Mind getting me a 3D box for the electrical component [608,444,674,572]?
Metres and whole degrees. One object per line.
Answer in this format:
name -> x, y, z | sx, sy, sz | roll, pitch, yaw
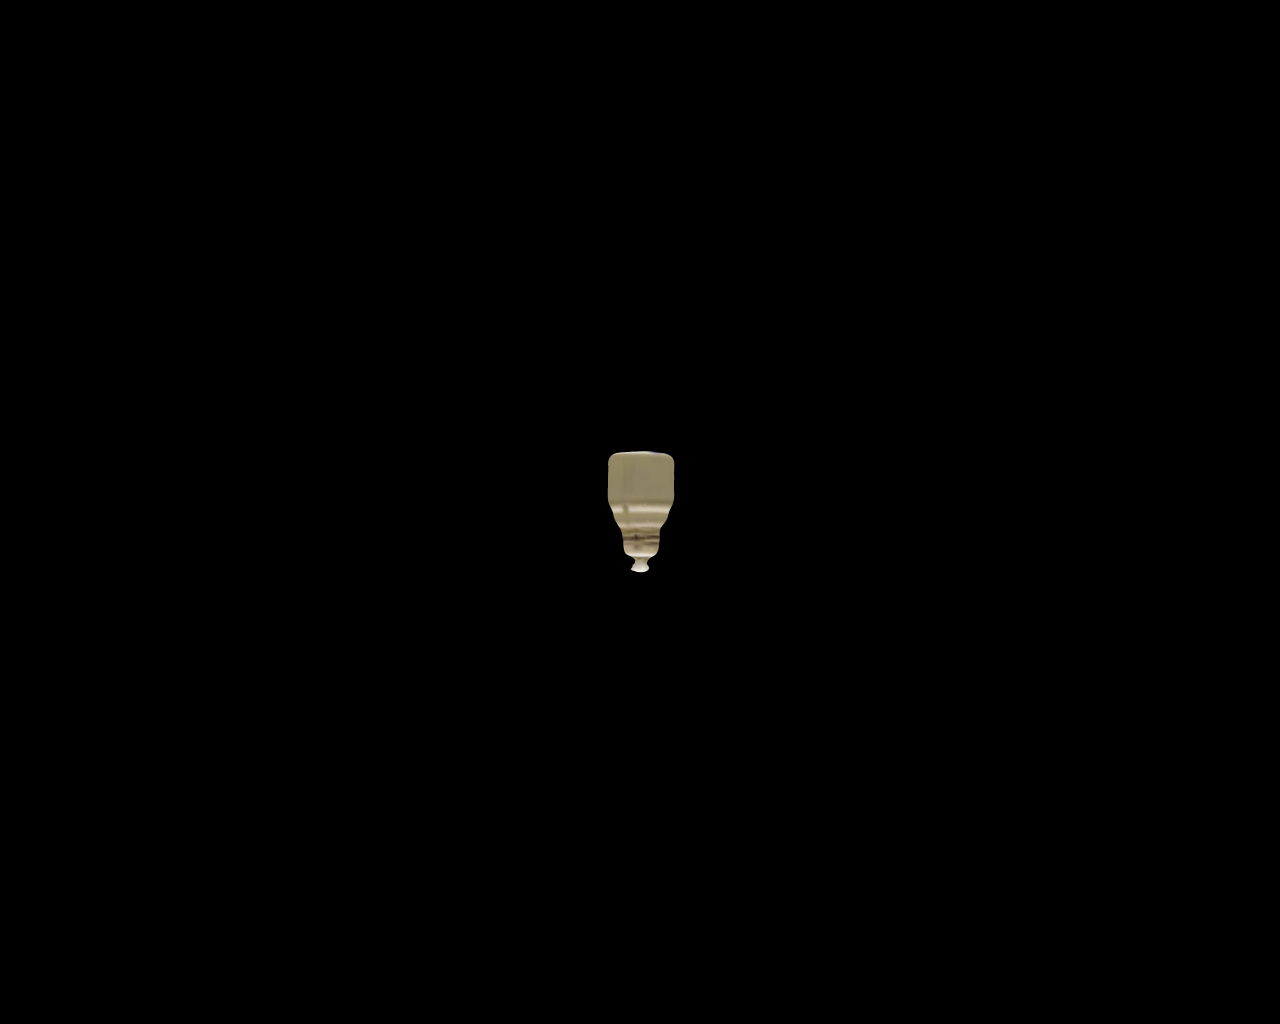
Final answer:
electrical component -> 0.001, -0.003, 0.650 | 0.040, 0.078, 0.040 | 0, -2, 0
